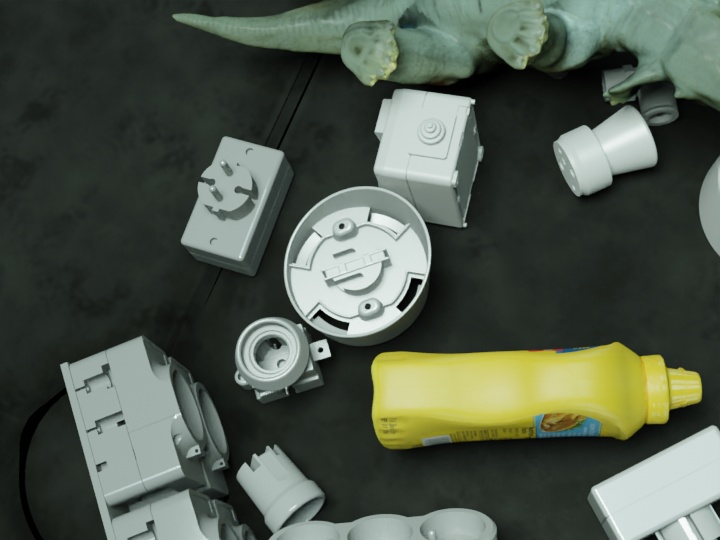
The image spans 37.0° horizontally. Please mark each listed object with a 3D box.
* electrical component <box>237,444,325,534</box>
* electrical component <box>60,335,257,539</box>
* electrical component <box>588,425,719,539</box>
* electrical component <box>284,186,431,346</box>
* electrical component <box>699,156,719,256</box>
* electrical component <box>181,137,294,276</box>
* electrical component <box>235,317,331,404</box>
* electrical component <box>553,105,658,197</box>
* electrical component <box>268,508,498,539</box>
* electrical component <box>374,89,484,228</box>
[{"bbox_3d":[-0.051,0.139,0.682,0.040,0.040,0.046,-42,65,-6],"label":"electrical component"},{"bbox_3d":[-0.111,0.143,0.655,0.060,0.105,0.186,-22,70,1],"label":"electrical component"},{"bbox_3d":[0.191,0.147,0.637,0.083,0.047,0.075,-27,70,-1],"label":"electrical component"},{"bbox_3d":[0.000,0.000,0.706,0.099,0.064,0.099,-3,72,8],"label":"electrical component"},{"bbox_3d":[0.275,-0.050,0.681,0.108,0.060,0.108,-3,72,8],"label":"electrical component"},{"bbox_3d":[-0.087,-0.050,0.730,0.047,0.075,0.083,16,75,14],"label":"electrical component"},{"bbox_3d":[-0.054,0.058,0.700,0.066,0.055,0.048,-18,70,3],"label":"electrical component"},{"bbox_3d":[0.163,-0.079,0.717,0.055,0.045,0.045,-24,70,1],"label":"electrical component"},{"bbox_3d":[0.015,0.192,0.647,0.138,0.052,0.073,-6,105,2],"label":"electrical component"},{"bbox_3d":[0.042,-0.076,0.707,0.061,0.096,0.061,10,74,14],"label":"electrical component"}]
